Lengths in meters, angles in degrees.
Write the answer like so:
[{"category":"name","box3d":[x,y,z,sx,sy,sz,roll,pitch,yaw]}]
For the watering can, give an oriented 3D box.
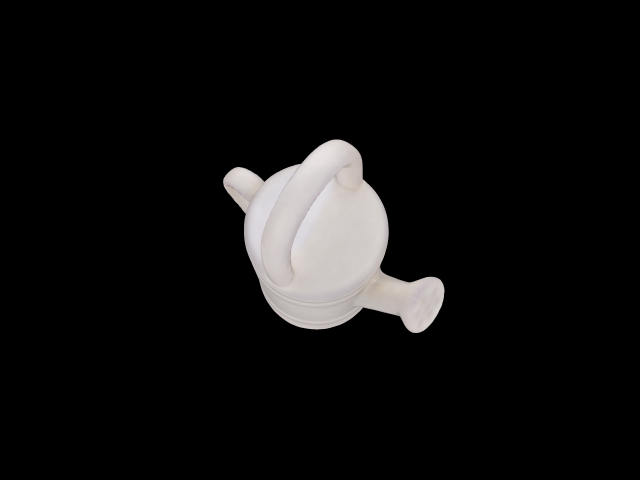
[{"category":"watering can","box3d":[0.005,0.000,0.401,0.172,0.194,0.101,14,72,5]}]
